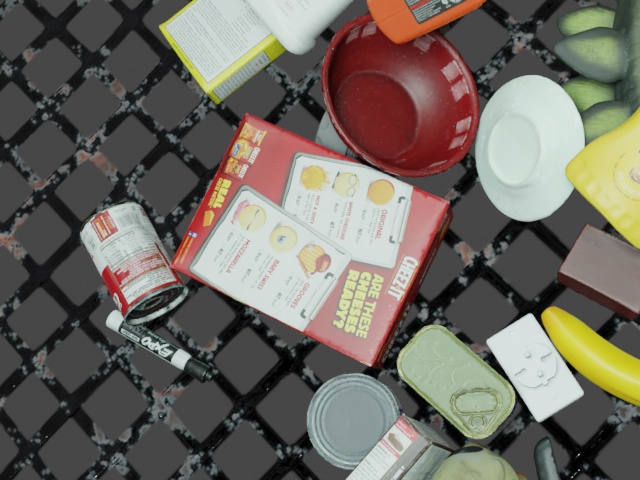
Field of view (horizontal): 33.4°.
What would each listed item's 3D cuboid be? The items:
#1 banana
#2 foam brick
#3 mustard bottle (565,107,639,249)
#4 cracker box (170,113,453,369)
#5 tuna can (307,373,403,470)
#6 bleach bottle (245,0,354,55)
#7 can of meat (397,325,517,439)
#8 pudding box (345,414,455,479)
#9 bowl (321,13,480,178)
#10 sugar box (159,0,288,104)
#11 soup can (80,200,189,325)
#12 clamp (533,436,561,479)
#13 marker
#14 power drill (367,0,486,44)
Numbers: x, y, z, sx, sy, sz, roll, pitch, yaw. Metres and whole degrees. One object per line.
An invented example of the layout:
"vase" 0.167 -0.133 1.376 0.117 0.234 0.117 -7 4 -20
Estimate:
"banana" 0.284 0.113 0.922 0.198 0.037 0.069 14 61 13
"foam brick" 0.254 0.028 0.935 0.078 0.051 0.053 30 85 17
"mustard bottle" 0.296 -0.088 0.853 0.192 0.058 0.096 -45 79 14
"cracker box" -0.007 0.001 0.990 0.214 0.072 0.164 25 87 15
"tuna can" 0.033 0.165 0.968 0.086 0.033 0.086 -2 79 12
"bleach bottle" 0.041 -0.285 0.952 0.251 0.068 0.102 -40 91 21
"can of meat" 0.123 0.125 0.928 0.102 0.084 0.057 41 92 18
"pudding box" 0.066 0.198 0.913 0.039 0.113 0.090 40 89 22
"bowl" 0.065 -0.126 0.983 0.161 0.055 0.162 7 72 -23
"sugar box" -0.063 -0.226 1.060 0.176 0.048 0.093 -36 75 0
"soup can" -0.179 0.021 1.027 0.068 0.068 0.102 -32 74 5
"clamp" 0.229 0.260 0.899 0.120 0.039 0.171 8 75 19
"marker" -0.153 0.104 1.030 0.121 0.020 0.020 28 87 16
"power drill" 0.110 -0.245 0.941 0.185 0.187 0.057 -23 113 40
